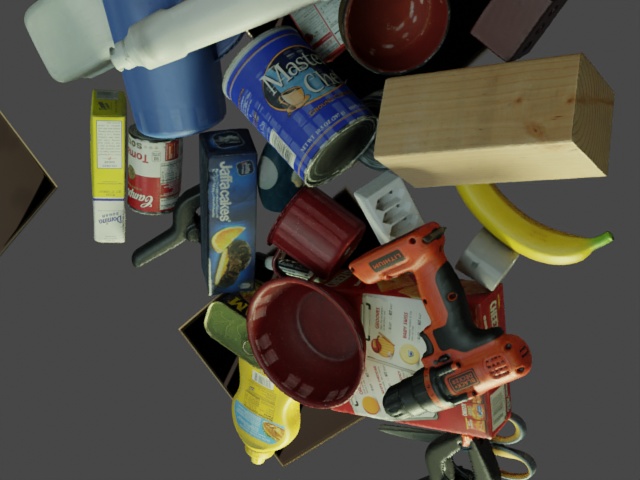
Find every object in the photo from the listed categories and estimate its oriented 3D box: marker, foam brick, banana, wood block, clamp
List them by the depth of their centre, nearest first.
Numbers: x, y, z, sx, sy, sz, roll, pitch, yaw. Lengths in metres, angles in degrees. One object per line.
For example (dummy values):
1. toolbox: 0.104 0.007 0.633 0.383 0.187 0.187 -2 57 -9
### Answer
1. foam brick: 0.190 -0.215 1.012 0.051 0.052 0.078 42 129 11
2. wood block: 0.166 -0.111 1.033 0.206 0.090 0.090 -2 70 35
3. banana: 0.203 -0.029 1.105 0.198 0.037 0.070 33 104 15
4. clamp: 0.155 0.290 1.272 0.165 0.036 0.210 20 132 26
5. marker: -0.040 0.033 1.294 0.121 0.020 0.020 13 119 43
6. clamp: -0.164 -0.012 1.334 0.120 0.039 0.172 9 122 -18

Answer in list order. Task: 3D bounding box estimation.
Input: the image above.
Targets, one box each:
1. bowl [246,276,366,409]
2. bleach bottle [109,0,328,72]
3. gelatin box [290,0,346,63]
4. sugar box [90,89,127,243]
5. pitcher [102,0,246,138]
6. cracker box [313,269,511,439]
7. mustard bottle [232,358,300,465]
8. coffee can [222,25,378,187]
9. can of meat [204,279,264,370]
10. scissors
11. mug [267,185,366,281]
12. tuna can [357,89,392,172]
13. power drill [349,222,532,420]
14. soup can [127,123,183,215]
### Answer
1. bowl: -0.004 0.107 1.208 0.162 0.055 0.162 15 118 31
2. bleach bottle: -0.103 -0.232 1.085 0.251 0.102 0.068 -21 105 15
3. gelatin box: 0.009 -0.244 1.137 0.073 0.030 0.089 -32 92 38
4. sugar box: -0.269 -0.094 1.359 0.048 0.093 0.176 2 118 -11
5. pitcher: -0.166 -0.244 1.203 0.149 0.144 0.243 25 131 51
6. cracker box: 0.107 0.124 1.219 0.214 0.072 0.164 5 112 34
7. mustard bottle: -0.069 0.217 1.390 0.096 0.058 0.192 25 123 22
8. coffee can: -0.020 -0.140 1.120 0.140 0.102 0.103 49 130 16
9. can of meat: -0.077 0.101 1.325 0.102 0.083 0.057 33 126 18
10. scissors: 0.162 0.223 1.262 0.202 0.016 0.096 19 120 26
11. mug: -0.008 0.001 1.221 0.081 0.093 0.117 37 99 9
12. tuna can: 0.069 -0.118 1.153 0.086 0.033 0.086 15 119 29
13. power drill: 0.108 0.089 1.121 0.185 0.057 0.187 -28 92 33
14. soup can: -0.206 -0.091 1.334 0.069 0.068 0.102 20 121 25
